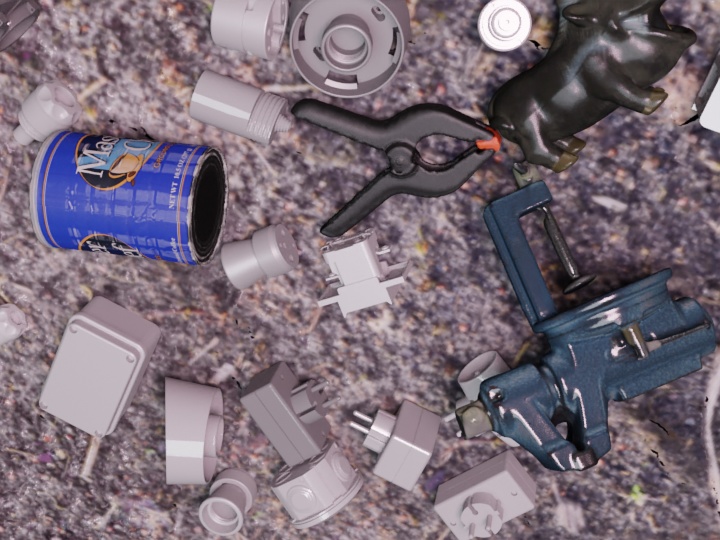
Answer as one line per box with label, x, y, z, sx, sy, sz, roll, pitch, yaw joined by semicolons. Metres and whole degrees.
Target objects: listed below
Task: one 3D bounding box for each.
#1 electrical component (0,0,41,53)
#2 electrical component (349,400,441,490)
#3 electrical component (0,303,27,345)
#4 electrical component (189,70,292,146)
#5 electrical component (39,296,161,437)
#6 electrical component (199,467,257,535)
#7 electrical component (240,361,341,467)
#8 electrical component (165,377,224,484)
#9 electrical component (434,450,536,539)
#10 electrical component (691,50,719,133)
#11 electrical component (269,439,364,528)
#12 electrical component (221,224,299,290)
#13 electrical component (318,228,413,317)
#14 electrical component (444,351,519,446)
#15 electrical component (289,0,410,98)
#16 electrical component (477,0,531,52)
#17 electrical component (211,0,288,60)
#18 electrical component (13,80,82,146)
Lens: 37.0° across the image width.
electrical component;-0.350;-0.182;0.895;0.186;0.105;0.060;-38;102;24
electrical component;0.027;0.151;0.983;0.077;0.065;0.047;26;116;1
electrical component;-0.354;0.058;1.042;0.061;0.035;0.035;-26;106;24
electrical component;-0.096;-0.133;0.896;0.081;0.043;0.043;20;116;3
electrical component;-0.248;0.093;1.022;0.078;0.057;0.113;27;116;0
electrical component;-0.129;0.226;1.056;0.045;0.055;0.045;5;114;10
electrical component;-0.054;0.126;0.999;0.076;0.047;0.083;-29;105;22
electrical component;-0.163;0.152;1.010;0.064;0.099;0.099;6;115;3
electrical component;0.113;0.219;0.988;0.083;0.075;0.047;-32;103;23
electrical component;0.357;-0.126;0.790;0.186;0.060;0.105;21;116;2
electrical component;-0.041;0.201;1.013;0.080;0.080;0.051;-30;99;22
electrical component;-0.088;-0.012;0.947;0.055;0.045;0.045;-21;108;20
electrical component;0.000;0.000;0.935;0.081;0.042;0.063;-17;105;18
electrical component;0.113;0.123;0.964;0.079;0.043;0.077;-34;103;23
electrical component;-0.010;-0.189;0.854;0.099;0.064;0.099;2;125;3
electrical component;0.109;-0.186;0.812;0.040;0.078;0.040;1;101;5
electrical component;-0.088;-0.200;0.859;0.047;0.055;0.055;14;116;10
electrical component;-0.276;-0.133;0.936;0.062;0.043;0.043;-35;102;25
